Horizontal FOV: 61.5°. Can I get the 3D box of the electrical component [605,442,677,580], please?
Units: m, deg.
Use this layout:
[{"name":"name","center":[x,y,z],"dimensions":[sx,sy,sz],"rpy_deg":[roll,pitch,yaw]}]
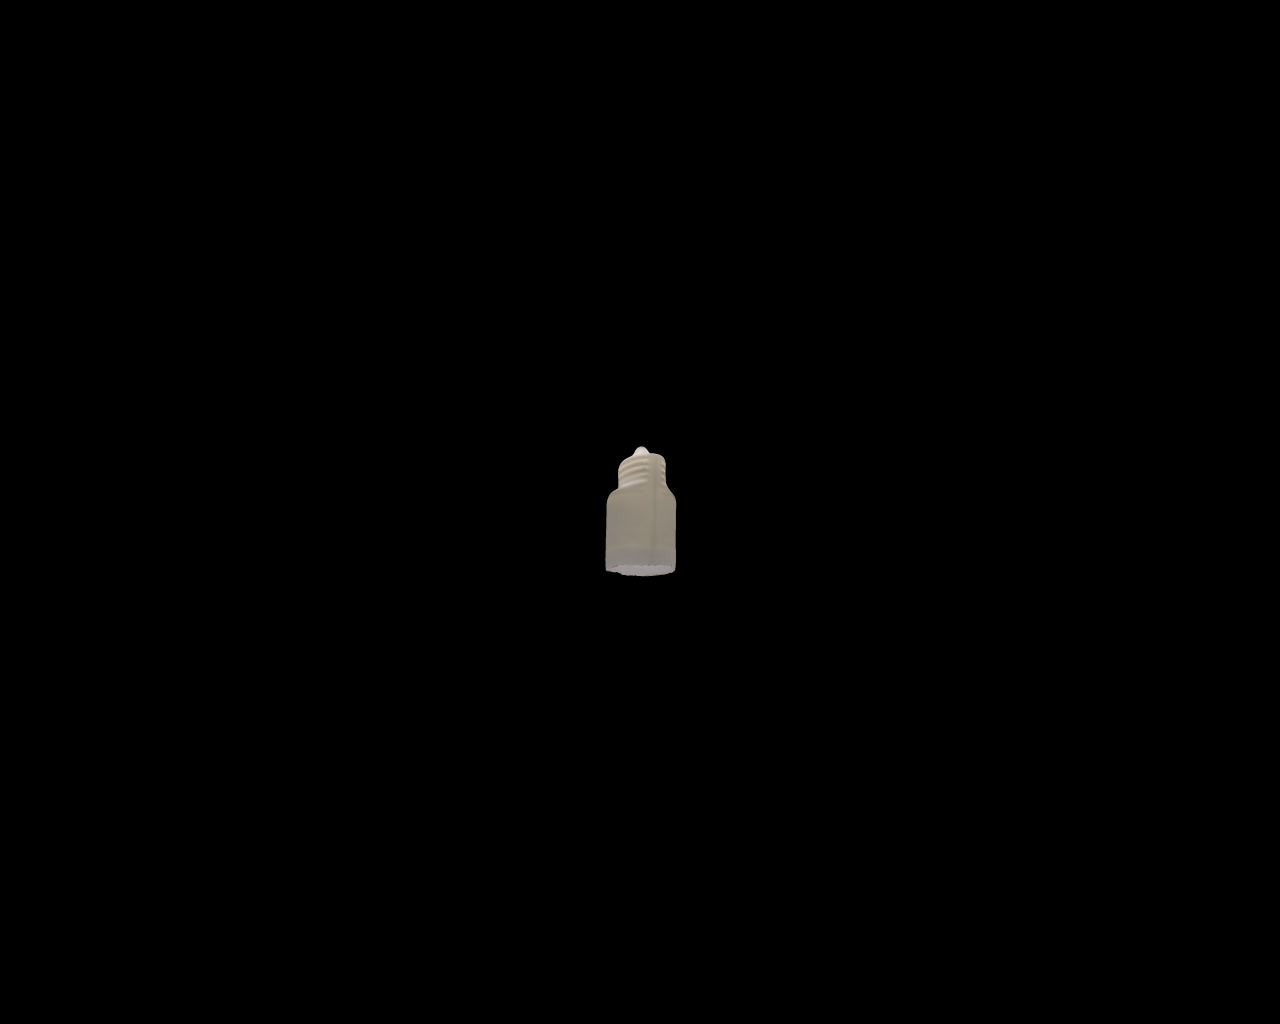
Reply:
[{"name":"electrical component","center":[0.001,-0.003,0.650],"dimensions":[0.043,0.081,0.043],"rpy_deg":[0,-14,0]}]
